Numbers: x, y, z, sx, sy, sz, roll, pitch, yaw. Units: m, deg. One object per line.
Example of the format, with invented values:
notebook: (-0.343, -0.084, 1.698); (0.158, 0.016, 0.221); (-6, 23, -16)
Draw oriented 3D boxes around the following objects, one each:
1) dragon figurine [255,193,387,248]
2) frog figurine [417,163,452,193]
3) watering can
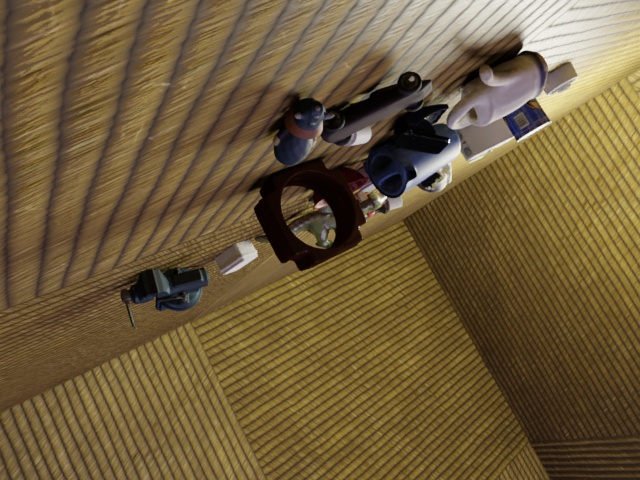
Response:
dragon figurine: (0.005, -0.077, 1.539); (0.411, 0.125, 0.237); (-10, 148, -10)
frog figurine: (0.425, -0.247, 1.928); (0.137, 0.121, 0.161); (5, -160, 27)
watering can: (0.382, -0.324, 1.090); (0.224, 0.104, 0.346); (-30, 174, -1)
